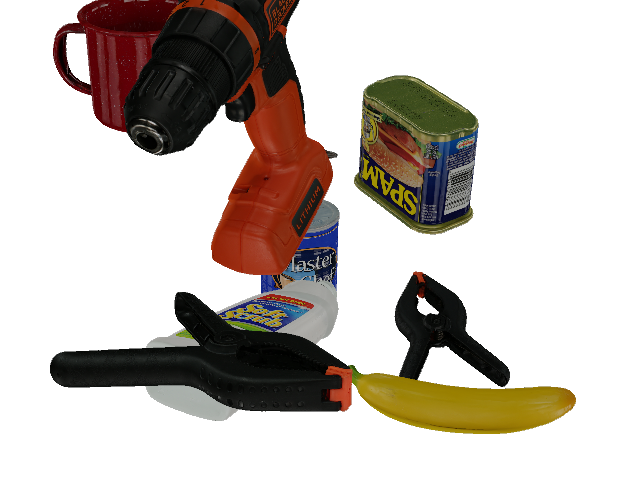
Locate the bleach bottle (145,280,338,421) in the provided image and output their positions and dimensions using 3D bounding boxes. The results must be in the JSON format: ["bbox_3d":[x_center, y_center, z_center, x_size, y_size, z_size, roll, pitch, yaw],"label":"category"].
[{"bbox_3d":[-0.062,0.092,1.068,0.103,0.068,0.250,15,25,25],"label":"bleach bottle"}]

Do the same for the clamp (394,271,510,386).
[{"bbox_3d":[0.137,0.102,1.161,0.120,0.171,0.039,3,-44,-6],"label":"clamp"}]

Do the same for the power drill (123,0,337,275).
[{"bbox_3d":[-0.044,-0.067,0.615,0.057,0.184,0.187,14,-39,18],"label":"power drill"}]

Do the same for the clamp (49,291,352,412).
[{"bbox_3d":[-0.069,0.084,0.792,0.210,0.036,0.164,8,20,20],"label":"clamp"}]

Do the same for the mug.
[{"bbox_3d":[-0.144,-0.133,0.801,0.117,0.081,0.093,5,30,5],"label":"mug"}]

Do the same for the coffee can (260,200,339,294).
[{"bbox_3d":[-0.028,0.026,1.392,0.103,0.140,0.103,1,26,-1],"label":"coffee can"}]

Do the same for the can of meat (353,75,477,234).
[{"bbox_3d":[0.072,-0.067,0.810,0.057,0.084,0.102,-20,41,-28],"label":"can of meat"}]

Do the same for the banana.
[{"bbox_3d":[0.117,0.131,0.884,0.198,0.037,0.069,8,32,2],"label":"banana"}]
